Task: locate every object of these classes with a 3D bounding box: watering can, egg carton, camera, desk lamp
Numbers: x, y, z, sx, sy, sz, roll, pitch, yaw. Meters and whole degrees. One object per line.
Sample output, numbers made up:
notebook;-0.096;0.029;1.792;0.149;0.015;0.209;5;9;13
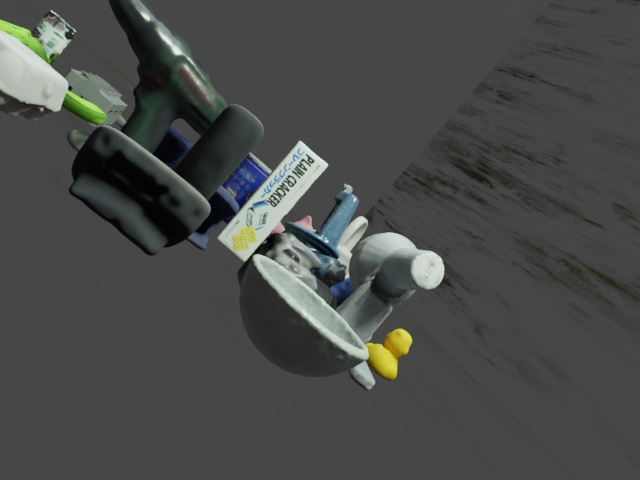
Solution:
watering can;0.040;0.035;1.201;0.173;0.194;0.101;41;3;-4
egg carton;-0.363;-0.192;0.660;0.107;0.069;0.150;41;3;-5
camera;-0.032;0.065;0.800;0.137;0.100;0.143;40;3;-21
desk lamp;0.091;0.091;0.881;0.118;0.213;0.203;40;3;-13

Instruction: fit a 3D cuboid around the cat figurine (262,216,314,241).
cat figurine;-0.068;-0.018;1.333;0.127;0.117;0.067;41;3;8

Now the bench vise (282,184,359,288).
bench vise;0.016;0.008;1.054;0.206;0.219;0.122;43;4;39

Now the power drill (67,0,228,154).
power drill;-0.245;-0.192;0.792;0.230;0.208;0.075;39;4;-34

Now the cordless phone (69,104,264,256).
cordless phone;-0.162;-0.091;0.618;0.148;0.185;0.094;40;3;-23

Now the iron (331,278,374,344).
iron;0.091;0.120;1.136;0.118;0.141;0.259;42;3;18

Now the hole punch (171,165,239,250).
hole punch;-0.180;-0.057;0.793;0.109;0.091;0.101;39;4;-28

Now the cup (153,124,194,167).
cup;-0.255;-0.134;0.923;0.092;0.095;0.117;39;4;-37

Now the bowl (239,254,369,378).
bowl;-0.031;0.095;0.627;0.167;0.074;0.167;41;3;-2

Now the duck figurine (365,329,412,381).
duck figurine;0.123;0.194;1.009;0.077;0.086;0.105;43;4;33
